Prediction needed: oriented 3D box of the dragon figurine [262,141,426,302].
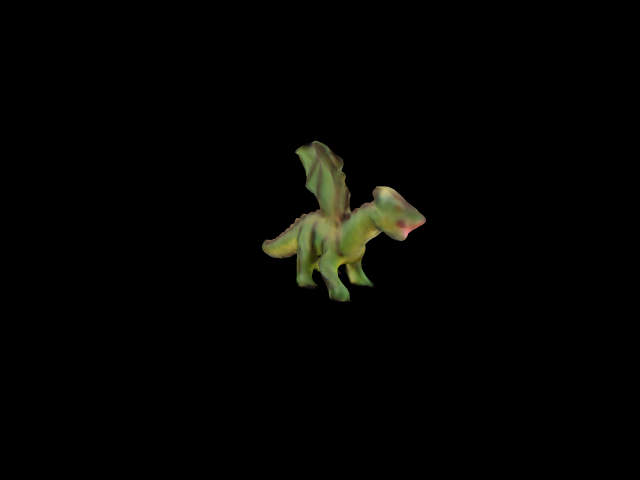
[{"bbox_3d":[0.003,-0.043,0.850,0.123,0.240,0.413,-11,19,-38],"label":"dragon figurine"}]
